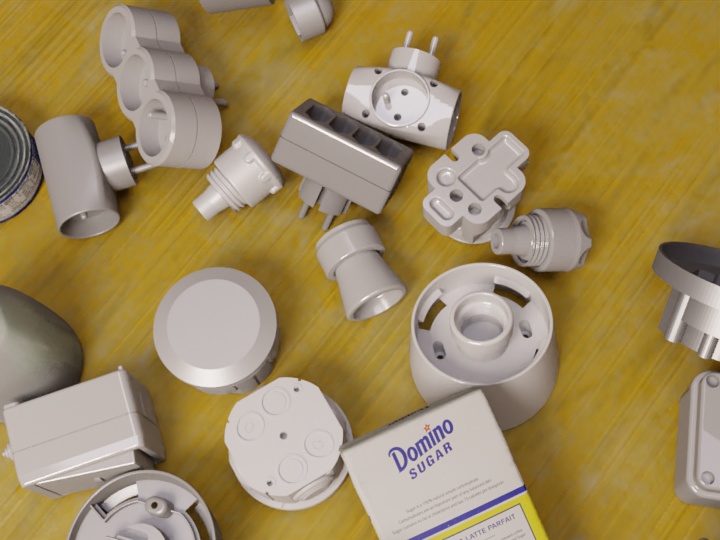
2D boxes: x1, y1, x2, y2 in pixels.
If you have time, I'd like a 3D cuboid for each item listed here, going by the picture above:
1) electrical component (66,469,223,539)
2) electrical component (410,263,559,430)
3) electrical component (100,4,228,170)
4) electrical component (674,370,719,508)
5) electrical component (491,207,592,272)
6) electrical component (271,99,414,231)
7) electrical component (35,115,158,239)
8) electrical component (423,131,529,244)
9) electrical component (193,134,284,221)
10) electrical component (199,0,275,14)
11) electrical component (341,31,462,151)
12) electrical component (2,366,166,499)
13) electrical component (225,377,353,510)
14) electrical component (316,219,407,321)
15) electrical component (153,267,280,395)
[{"bbox_3d":[-0.131,0.174,0.660,0.099,0.064,0.099,-1,71,4],"label":"electrical component"},{"bbox_3d":[0.080,0.048,0.702,0.099,0.064,0.099,-4,57,6],"label":"electrical component"},{"bbox_3d":[-0.130,-0.130,0.771,0.074,0.052,0.138,0,52,-41],"label":"electrical component"},{"bbox_3d":[0.255,0.109,0.658,0.113,0.057,0.078,7,72,7],"label":"electrical component"},{"bbox_3d":[0.118,-0.020,0.714,0.062,0.043,0.043,-2,69,-20],"label":"electrical component"},{"bbox_3d":[-0.019,-0.063,0.740,0.083,0.047,0.075,27,115,3],"label":"electrical component"},{"bbox_3d":[-0.183,-0.071,0.759,0.079,0.044,0.077,-18,71,-3],"label":"electrical component"},{"bbox_3d":[0.078,-0.051,0.727,0.078,0.057,0.058,-41,74,-10],"label":"electrical component"},{"bbox_3d":[-0.088,-0.060,0.750,0.062,0.048,0.048,-40,73,0],"label":"electrical component"},{"bbox_3d":[-0.106,-0.239,0.782,0.060,0.108,0.108,-13,70,6],"label":"electrical component"},{"bbox_3d":[0.035,-0.131,0.762,0.077,0.044,0.079,15,82,9],"label":"electrical component"},{"bbox_3d":[-0.180,0.111,0.687,0.096,0.061,0.061,-19,71,-2],"label":"electrical component"},{"bbox_3d":[-0.045,0.110,0.683,0.080,0.051,0.080,-1,71,4],"label":"electrical component"},{"bbox_3d":[0.000,0.000,0.721,0.045,0.045,0.055,-26,71,-5],"label":"electrical component"},{"bbox_3d":[-0.092,0.043,0.710,0.080,0.051,0.080,-1,71,4],"label":"electrical component"}]
